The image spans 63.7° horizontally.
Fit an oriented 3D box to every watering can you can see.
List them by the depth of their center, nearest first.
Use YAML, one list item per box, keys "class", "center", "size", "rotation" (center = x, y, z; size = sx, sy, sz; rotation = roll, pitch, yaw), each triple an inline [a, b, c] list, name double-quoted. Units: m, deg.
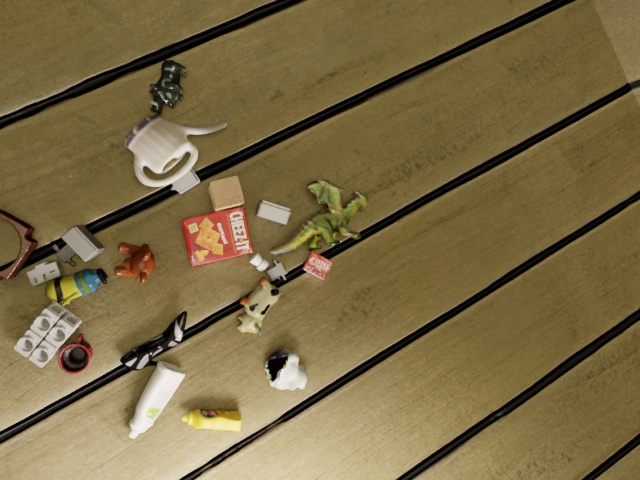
- class: "watering can"
  center: [-0.491, -0.333, 1.710]
  size: [0.224, 0.103, 0.352]
  rotation: [41, 70, -1]

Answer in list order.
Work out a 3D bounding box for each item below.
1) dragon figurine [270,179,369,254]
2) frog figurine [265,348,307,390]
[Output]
- class: "dragon figurine"
  center: [0.006, -0.092, 1.822]
  size: [0.412, 0.121, 0.244]
  rotation: [-8, 85, -24]
- class: "frog figurine"
  center: [-0.110, 0.454, 1.797]
  size: [0.157, 0.123, 0.139]
  rotation: [30, 71, -48]
